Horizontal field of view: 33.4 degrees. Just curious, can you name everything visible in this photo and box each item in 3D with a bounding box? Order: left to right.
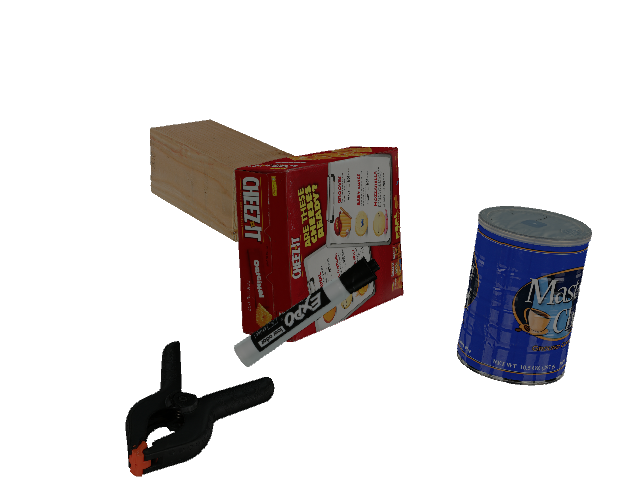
[{"bbox_3d":[-0.136,0.155,1.007,0.120,0.039,0.171,19,31,27],"label":"clamp"},{"bbox_3d":[-0.119,-0.076,1.286,0.090,0.090,0.206,-12,24,-33],"label":"wood block"},{"bbox_3d":[-0.009,0.051,0.770,0.121,0.020,0.020,-35,-5,7],"label":"marker"},{"bbox_3d":[0.003,-0.005,1.077,0.072,0.164,0.213,4,12,33],"label":"cracker box"},{"bbox_3d":[0.187,0.049,0.991,0.103,0.140,0.103,6,17,-2],"label":"coffee can"}]
